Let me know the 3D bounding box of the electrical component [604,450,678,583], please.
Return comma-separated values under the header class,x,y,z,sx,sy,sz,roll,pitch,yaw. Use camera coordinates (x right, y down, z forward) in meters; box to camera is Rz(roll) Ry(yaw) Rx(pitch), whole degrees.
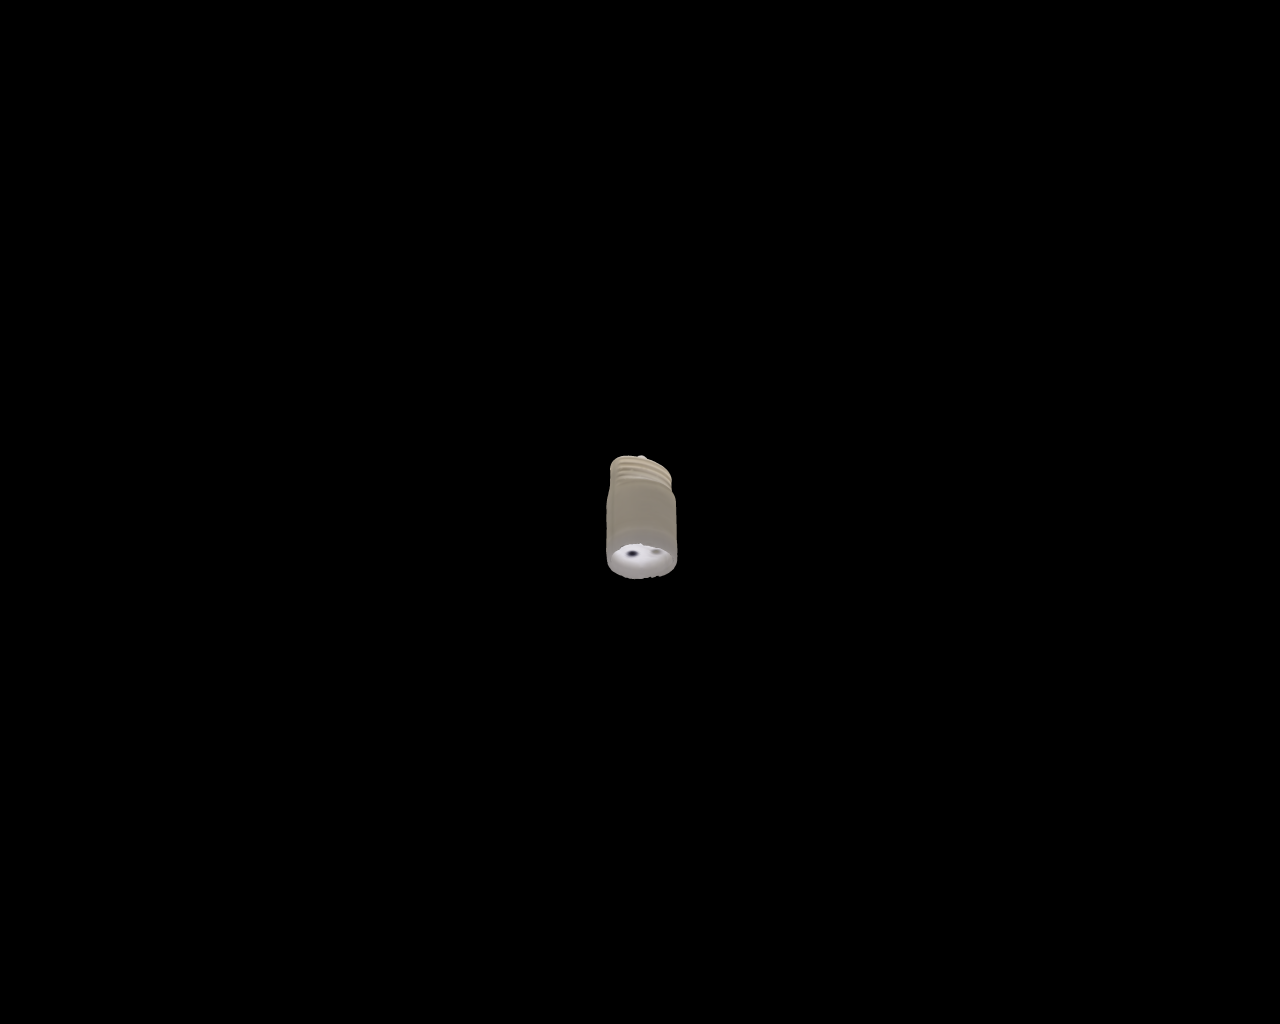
class,x,y,z,sx,sy,sz,roll,pitch,yaw
electrical component,0.001,-0.003,0.650,0.043,0.081,0.043,0,-33,0
